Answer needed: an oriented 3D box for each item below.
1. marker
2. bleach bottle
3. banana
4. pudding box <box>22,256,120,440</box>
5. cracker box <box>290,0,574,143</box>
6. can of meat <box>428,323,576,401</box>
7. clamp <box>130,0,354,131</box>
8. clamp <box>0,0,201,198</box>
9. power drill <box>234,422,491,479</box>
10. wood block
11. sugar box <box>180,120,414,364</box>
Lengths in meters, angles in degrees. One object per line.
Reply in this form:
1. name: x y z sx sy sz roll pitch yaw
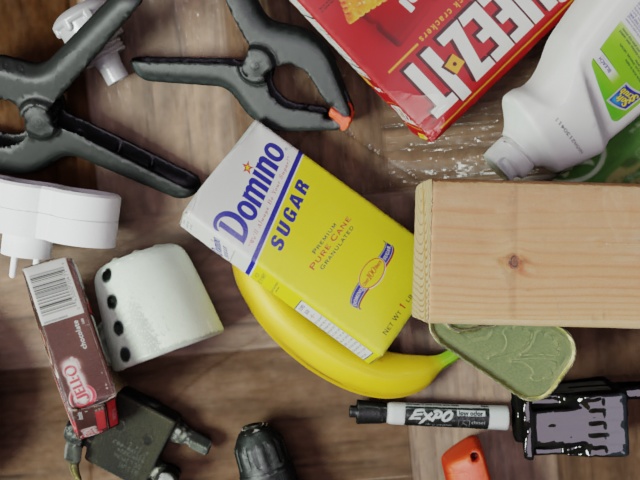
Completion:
1. marker: 0.083 0.133 0.812 0.121 0.020 0.020 2 94 -1
2. bleach bottle: 0.204 -0.141 0.721 0.251 0.068 0.102 -45 113 1
3. banana: 0.008 0.069 0.808 0.198 0.037 0.069 28 67 -2
4. pudding box: -0.179 0.080 0.772 0.039 0.090 0.113 -16 70 -16
5. cracker box: 0.061 -0.200 0.741 0.164 0.072 0.213 -44 106 5
6. can of meat: 0.127 0.063 0.775 0.102 0.084 0.057 34 95 0
7. clamp: -0.045 -0.143 0.784 0.171 0.039 0.120 24 118 -2
8. clamp: -0.199 -0.104 0.781 0.210 0.036 0.164 1 121 8
9. power drill: 0.040 0.208 0.807 0.188 0.057 0.184 -16 94 6
10. wood block: 0.168 0.009 0.687 0.206 0.090 0.091 2 89 -1
11. sugar box: -0.005 0.001 0.781 0.176 0.048 0.093 36 71 -2
